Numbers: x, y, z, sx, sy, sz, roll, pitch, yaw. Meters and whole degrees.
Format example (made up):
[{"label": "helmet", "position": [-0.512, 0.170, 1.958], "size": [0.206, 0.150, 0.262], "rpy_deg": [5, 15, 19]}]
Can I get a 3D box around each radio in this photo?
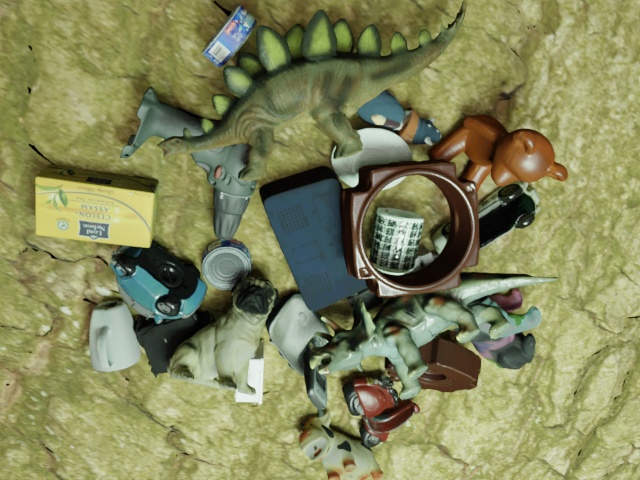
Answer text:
[{"label": "radio", "position": [-0.002, -0.003, 0.911], "size": [0.131, 0.073, 0.229], "rpy_deg": [-22, 118, 0]}]

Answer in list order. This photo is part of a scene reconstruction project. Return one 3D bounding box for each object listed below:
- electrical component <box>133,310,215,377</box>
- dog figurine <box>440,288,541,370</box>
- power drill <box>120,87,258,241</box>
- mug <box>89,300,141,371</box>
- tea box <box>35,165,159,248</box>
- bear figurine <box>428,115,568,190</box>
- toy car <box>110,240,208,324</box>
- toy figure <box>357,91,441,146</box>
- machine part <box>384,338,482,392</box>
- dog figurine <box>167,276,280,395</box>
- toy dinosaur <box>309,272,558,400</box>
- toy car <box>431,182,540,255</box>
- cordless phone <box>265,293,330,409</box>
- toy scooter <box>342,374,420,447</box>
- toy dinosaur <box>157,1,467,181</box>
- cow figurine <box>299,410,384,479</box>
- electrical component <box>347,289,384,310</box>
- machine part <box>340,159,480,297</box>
[{"label": "electrical component", "position": [-0.249, 0.176, 0.961], "size": [0.134, 0.058, 0.114], "rpy_deg": [-15, 118, -1]}, {"label": "dog figurine", "position": [0.286, 0.164, 1.017], "size": [0.219, 0.108, 0.191], "rpy_deg": [-3, 118, -3]}, {"label": "power drill", "position": [-0.191, -0.123, 0.821], "size": [0.207, 0.086, 0.232], "rpy_deg": [21, 108, -13]}, {"label": "mug", "position": [-0.359, 0.163, 0.915], "size": [0.081, 0.109, 0.107], "rpy_deg": [-3, 101, 2]}, {"label": "tea box", "position": [-0.343, -0.052, 0.835], "size": [0.170, 0.068, 0.098], "rpy_deg": [6, 113, -12]}, {"label": "bear figurine", "position": [0.274, -0.121, 0.831], "size": [0.120, 0.196, 0.132], "rpy_deg": [34, 106, -25]}, {"label": "toy car", "position": [-0.278, 0.076, 0.888], "size": [0.161, 0.109, 0.103], "rpy_deg": [37, 122, -13]}, {"label": "toy figure", "position": [0.121, -0.193, 0.848], "size": [0.154, 0.058, 0.064], "rpy_deg": [28, 81, -17]}, {"label": "machine part", "position": [0.211, 0.238, 1.013], "size": [0.179, 0.056, 0.179], "rpy_deg": [10, 151, 6]}, {"label": "dog figurine", "position": [-0.166, 0.151, 0.907], "size": [0.172, 0.121, 0.190], "rpy_deg": [7, 71, 10]}, {"label": "toy dinosaur", "position": [0.175, 0.125, 0.915], "size": [0.405, 0.192, 0.131], "rpy_deg": [-33, 148, -1]}, {"label": "toy car", "position": [0.296, -0.030, 0.955], "size": [0.202, 0.056, 0.073], "rpy_deg": [-33, 109, 5]}, {"label": "cordless phone", "position": [-0.035, 0.196, 0.934], "size": [0.089, 0.184, 0.146], "rpy_deg": [-28, 116, 9]}, {"label": "toy scooter", "position": [0.128, 0.334, 1.084], "size": [0.135, 0.075, 0.183], "rpy_deg": [-21, 119, 1]}, {"label": "toy dinosaur", "position": [0.002, -0.208, 0.748], "size": [0.472, 0.105, 0.198], "rpy_deg": [-18, 103, -10]}, {"label": "cow figurine", "position": [0.034, 0.425, 1.097], "size": [0.085, 0.127, 0.194], "rpy_deg": [-45, 127, 13]}, {"label": "electrical component", "position": [0.086, 0.108, 1.002], "size": [0.063, 0.021, 0.093], "rpy_deg": [-26, 115, 3]}, {"label": "machine part", "position": [0.138, -0.020, 0.828], "size": [0.201, 0.087, 0.201], "rpy_deg": [-6, 101, -9]}]
